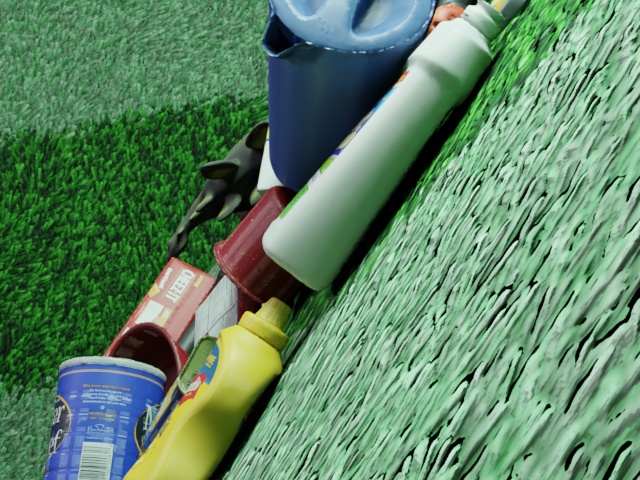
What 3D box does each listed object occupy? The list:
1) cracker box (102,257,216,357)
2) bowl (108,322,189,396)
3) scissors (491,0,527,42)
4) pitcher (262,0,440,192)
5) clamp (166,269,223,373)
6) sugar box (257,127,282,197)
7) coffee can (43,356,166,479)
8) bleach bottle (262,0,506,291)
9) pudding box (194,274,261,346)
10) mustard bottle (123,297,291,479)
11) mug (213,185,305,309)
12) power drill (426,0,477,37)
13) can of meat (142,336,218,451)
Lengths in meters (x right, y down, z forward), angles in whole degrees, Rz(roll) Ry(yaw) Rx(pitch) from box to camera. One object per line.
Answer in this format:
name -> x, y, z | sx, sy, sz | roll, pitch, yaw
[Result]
cracker box -> -0.196, 0.148, 1.310 | 0.164, 0.072, 0.214 | -59, -10, -33
bowl -> -0.171, 0.169, 1.110 | 0.162, 0.055, 0.162 | -21, 62, 44
scissors -> 0.134, -0.175, 0.923 | 0.096, 0.016, 0.202 | -57, 6, -23
pitcher -> 0.023, -0.143, 0.934 | 0.243, 0.149, 0.145 | 100, 175, -59
clamp -> -0.110, 0.066, 1.222 | 0.210, 0.036, 0.164 | -63, -8, 9
sugar box -> -0.004, -0.116, 1.101 | 0.048, 0.093, 0.176 | 54, -142, -54
coffee can -> -0.204, 0.192, 1.005 | 0.103, 0.102, 0.140 | 135, 143, -59
bleach bottle -> 0.055, -0.079, 0.836 | 0.251, 0.068, 0.102 | -52, 3, 9
pudding box -> -0.088, 0.085, 1.052 | 0.114, 0.039, 0.090 | -47, 34, 44
mustard bottle -> -0.080, 0.129, 0.821 | 0.191, 0.058, 0.096 | -57, 4, -8
mug -> -0.032, 0.004, 0.981 | 0.082, 0.093, 0.117 | -49, -15, 17
power drill -> 0.122, -0.224, 1.069 | 0.187, 0.057, 0.185 | -62, 12, -24
can of meat -> -0.113, 0.149, 0.965 | 0.084, 0.057, 0.102 | -56, 5, 25
